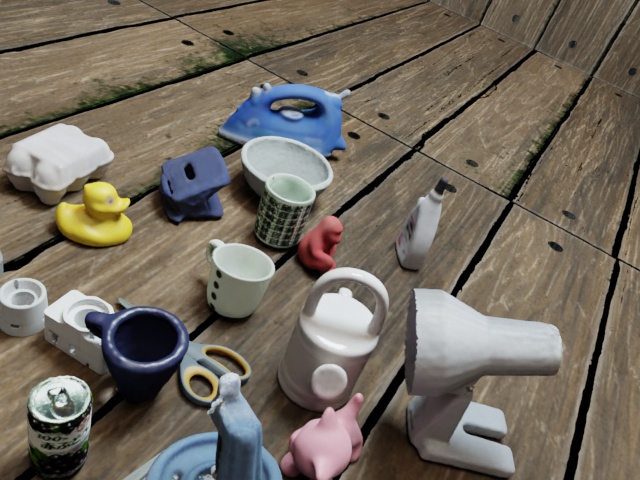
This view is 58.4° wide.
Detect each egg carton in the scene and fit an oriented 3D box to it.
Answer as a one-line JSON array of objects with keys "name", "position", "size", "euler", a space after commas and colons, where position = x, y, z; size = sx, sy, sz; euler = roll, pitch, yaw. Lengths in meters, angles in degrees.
[{"name": "egg carton", "position": [-0.401, -0.121, 0.884], "size": [0.107, 0.069, 0.150], "euler": [26, 37, 7]}]

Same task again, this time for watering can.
[{"name": "watering can", "position": [0.021, 0.116, 0.684], "size": [0.101, 0.194, 0.172], "euler": [5, 40, -19]}]

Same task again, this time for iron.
[{"name": "iron", "position": [-0.065, -0.253, 1.145], "size": [0.259, 0.141, 0.118], "euler": [3, 40, -21]}]

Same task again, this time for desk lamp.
[{"name": "desk lamp", "position": [0.173, 0.164, 0.680], "size": [0.203, 0.213, 0.118], "euler": [15, 37, -7]}]

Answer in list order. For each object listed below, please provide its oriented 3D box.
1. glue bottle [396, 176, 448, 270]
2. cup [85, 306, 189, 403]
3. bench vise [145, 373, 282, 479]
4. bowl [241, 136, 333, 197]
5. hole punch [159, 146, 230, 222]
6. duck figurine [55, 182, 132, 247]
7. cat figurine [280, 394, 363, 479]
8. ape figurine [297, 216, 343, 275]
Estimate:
[{"name": "glue bottle", "position": [0.175, -0.035, 0.960], "size": [0.037, 0.173, 0.078], "euler": [8, 39, -16]}, {"name": "cup", "position": [-0.210, 0.131, 0.640], "size": [0.117, 0.095, 0.092], "euler": [22, 37, 3]}, {"name": "bench vise", "position": [-0.064, 0.226, 0.488], "size": [0.207, 0.220, 0.122], "euler": [40, 41, 24]}, {"name": "bowl", "position": [-0.066, -0.111, 1.024], "size": [0.167, 0.075, 0.167], "euler": [13, 38, -10]}, {"name": "hole punch", "position": [-0.204, -0.093, 0.924], "size": [0.101, 0.091, 0.108], "euler": [-3, 43, -28]}, {"name": "duck figurine", "position": [-0.319, -0.045, 0.815], "size": [0.105, 0.086, 0.077], "euler": [9, 39, -15]}, {"name": "cat figurine", "position": [0.010, 0.216, 0.619], "size": [0.067, 0.118, 0.128], "euler": [34, 39, 17]}, {"name": "ape figurine", "position": [0.008, 0.003, 0.903], "size": [0.076, 0.092, 0.078], "euler": [30, 38, 13]}]
